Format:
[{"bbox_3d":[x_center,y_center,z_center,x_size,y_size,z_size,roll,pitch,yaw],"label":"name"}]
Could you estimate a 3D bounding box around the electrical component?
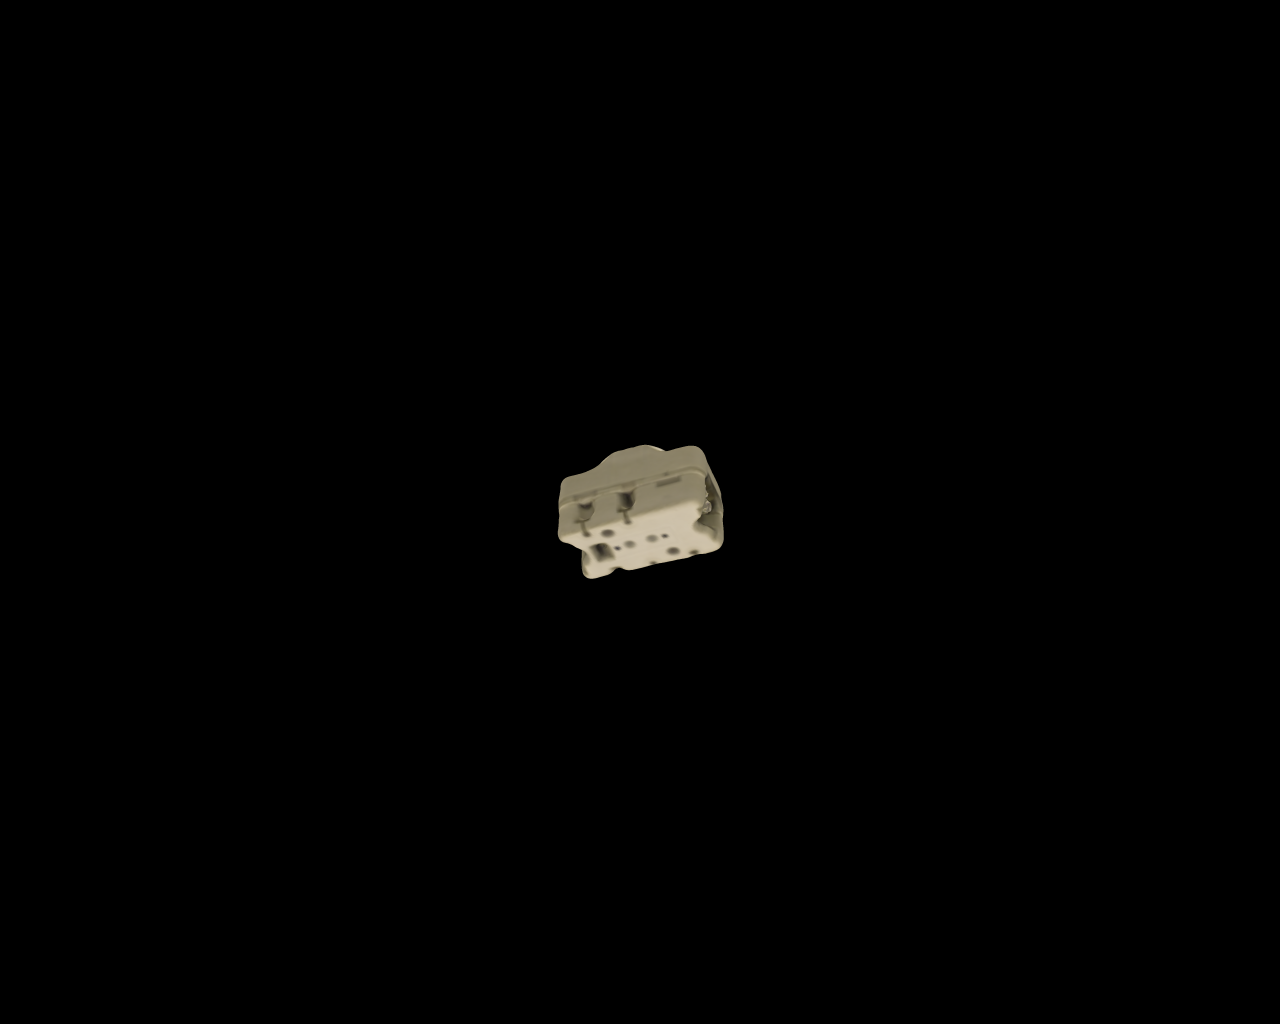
[{"bbox_3d":[0.001,-0.003,0.650,0.089,0.056,0.050,-14,-43,15],"label":"electrical component"}]
